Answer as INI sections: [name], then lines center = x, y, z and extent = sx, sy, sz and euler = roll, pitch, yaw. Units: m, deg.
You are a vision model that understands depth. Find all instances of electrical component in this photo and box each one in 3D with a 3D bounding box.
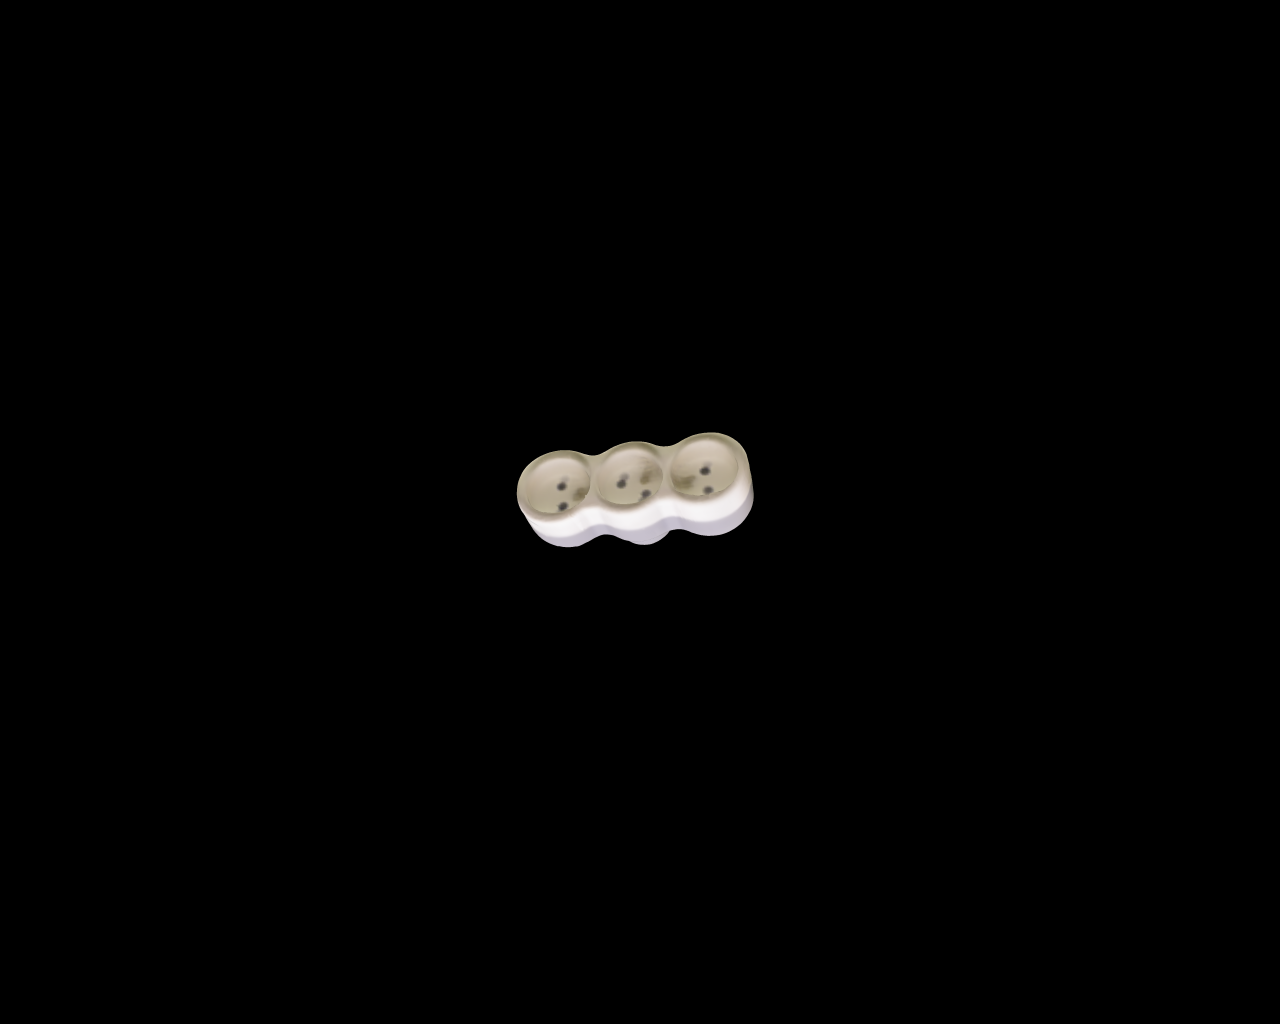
[electrical component]
center = 0.001, -0.003, 0.650
extent = 0.138, 0.052, 0.073
euler = -6, -32, 9
